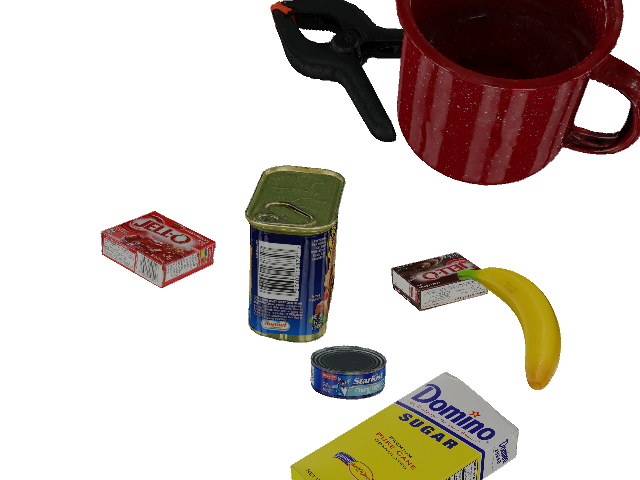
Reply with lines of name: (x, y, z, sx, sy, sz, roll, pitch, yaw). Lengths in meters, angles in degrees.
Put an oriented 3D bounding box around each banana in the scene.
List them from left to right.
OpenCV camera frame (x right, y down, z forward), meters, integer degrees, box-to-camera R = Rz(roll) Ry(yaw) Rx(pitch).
banana: (0.215, 0.083, 1.134, 0.069, 0.037, 0.198, -28, 37, 0)

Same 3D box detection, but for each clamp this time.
clamp: (0.036, -0.166, 0.911, 0.172, 0.120, 0.039, 40, -23, 22)

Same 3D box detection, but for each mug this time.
mug: (0.087, -0.073, 0.465, 0.117, 0.093, 0.081, 25, -28, 13)

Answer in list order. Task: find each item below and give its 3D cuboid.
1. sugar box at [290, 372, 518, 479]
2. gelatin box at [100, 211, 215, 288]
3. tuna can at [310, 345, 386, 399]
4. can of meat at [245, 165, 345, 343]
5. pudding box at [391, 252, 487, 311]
sugar box: (0.072, 0.186, 0.902, 0.176, 0.048, 0.093, -29, 45, -25)
gelatin box: (-0.161, 0.007, 1.053, 0.089, 0.030, 0.073, 26, 33, 30)
tuna can: (0.031, 0.149, 1.205, 0.086, 0.034, 0.086, 1, 14, -1)
can of meat: (-0.017, 0.008, 0.709, 0.057, 0.084, 0.102, 5, 25, 4)
pudding box: (0.171, 0.058, 1.536, 0.113, 0.039, 0.090, -15, 23, -18)
